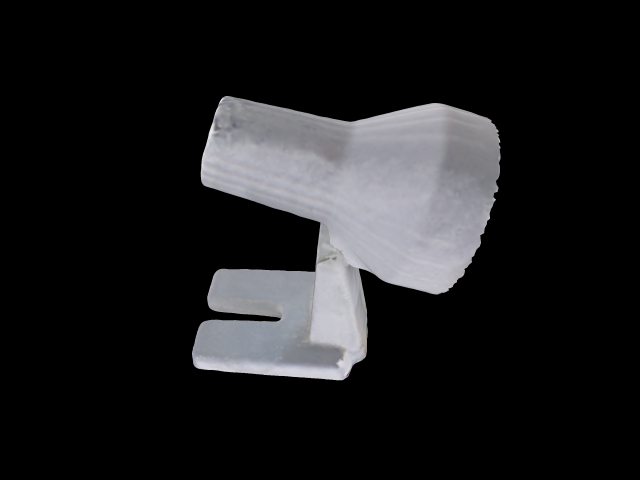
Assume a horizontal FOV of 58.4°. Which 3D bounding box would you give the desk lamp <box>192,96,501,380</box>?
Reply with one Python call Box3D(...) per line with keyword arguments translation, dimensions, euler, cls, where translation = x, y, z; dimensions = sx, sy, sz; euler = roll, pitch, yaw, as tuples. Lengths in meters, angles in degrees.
Box3D(translation=(0.004, 0.001, 0.400), dimensions=(0.203, 0.214, 0.118), euler=(2, 43, 2), cls="desk lamp")
